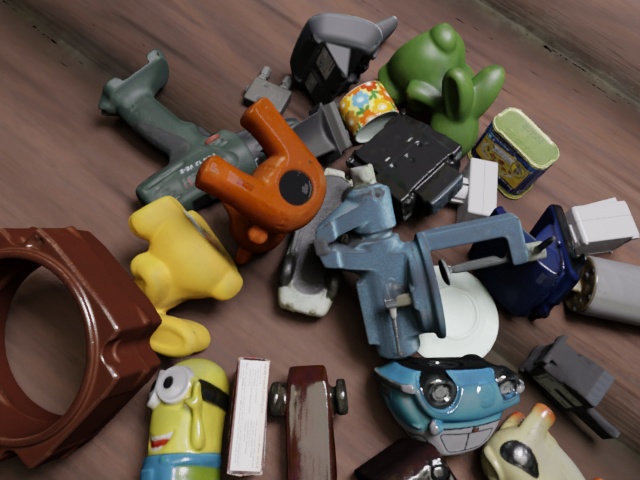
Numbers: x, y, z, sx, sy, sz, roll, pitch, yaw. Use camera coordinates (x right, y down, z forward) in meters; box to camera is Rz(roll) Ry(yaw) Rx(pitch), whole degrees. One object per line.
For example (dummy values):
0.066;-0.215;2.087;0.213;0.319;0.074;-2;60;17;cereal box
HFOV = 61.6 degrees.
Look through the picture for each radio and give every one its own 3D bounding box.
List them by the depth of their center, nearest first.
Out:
0.129;0.312;0.522;0.073;0.131;0.230;-30;74;-16;radio

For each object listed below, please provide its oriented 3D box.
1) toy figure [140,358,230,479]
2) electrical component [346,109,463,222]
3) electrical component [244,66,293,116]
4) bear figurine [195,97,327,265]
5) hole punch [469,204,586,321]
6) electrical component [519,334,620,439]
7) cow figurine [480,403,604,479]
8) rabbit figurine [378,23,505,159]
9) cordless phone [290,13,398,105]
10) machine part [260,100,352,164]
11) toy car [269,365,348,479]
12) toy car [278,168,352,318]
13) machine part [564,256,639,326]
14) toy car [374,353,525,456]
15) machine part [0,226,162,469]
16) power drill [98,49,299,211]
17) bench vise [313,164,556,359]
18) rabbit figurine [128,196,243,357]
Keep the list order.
-0.138;0.213;0.554;0.082;0.089;0.180;-12;67;15;toy figure
0.118;-0.093;0.701;0.115;0.058;0.134;-44;62;-9;electrical component
-0.077;-0.202;0.764;0.063;0.021;0.094;23;69;2;electrical component
-0.073;-0.050;0.601;0.132;0.196;0.120;40;70;-14;bear figurine
0.248;0.026;0.659;0.092;0.142;0.116;2;54;-8;hole punch
0.305;0.173;0.632;0.119;0.074;0.048;41;69;14;electrical component
0.246;0.292;0.572;0.127;0.085;0.195;-29;77;-23;cow figurine
0.181;-0.196;0.740;0.121;0.159;0.170;-16;86;-24;rabbit figurine
0.056;-0.276;0.745;0.184;0.146;0.088;-37;90;-20;cordless phone
-0.013;-0.128;0.692;0.139;0.039;0.084;-31;115;-37;machine part
-0.009;0.238;0.578;0.089;0.053;0.202;-6;70;6;toy car
-0.001;-0.002;0.675;0.074;0.056;0.202;13;65;-1;toy car
0.410;0.073;0.686;0.243;0.079;0.079;13;67;-3;machine part
0.142;0.185;0.602;0.162;0.109;0.102;3;91;-18;toy car
-0.278;0.101;0.536;0.201;0.087;0.201;-45;79;9;machine part
-0.165;-0.146;0.703;0.232;0.086;0.207;-41;88;-17;power drill
0.121;0.012;0.593;0.241;0.129;0.223;-12;86;6;bench vise
-0.182;0.060;0.612;0.173;0.122;0.162;-35;85;-4;rabbit figurine
